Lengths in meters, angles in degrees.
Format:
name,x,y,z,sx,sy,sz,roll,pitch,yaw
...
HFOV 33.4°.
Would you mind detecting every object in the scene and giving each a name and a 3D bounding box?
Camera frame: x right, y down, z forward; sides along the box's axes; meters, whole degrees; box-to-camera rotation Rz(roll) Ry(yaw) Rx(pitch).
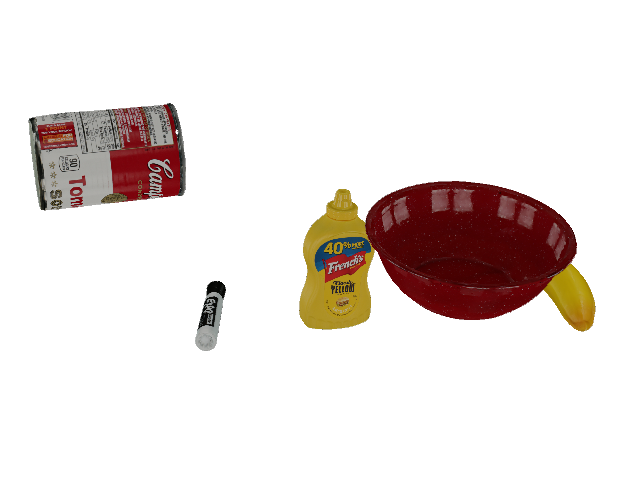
name,x,y,z,sx,sy,sz,roll,pitch,yaw
banana,0.210,0.033,1.048,0.069,0.037,0.198,-34,36,-19
marker,-0.101,0.067,0.992,0.020,0.020,0.121,0,21,0
mustard bottle,0.024,0.022,1.418,0.096,0.192,0.058,-5,26,-17
soup can,-0.153,-0.060,0.763,0.102,0.068,0.069,-7,2,-16
bowl,0.113,0.014,0.828,0.162,0.055,0.162,2,31,-1
